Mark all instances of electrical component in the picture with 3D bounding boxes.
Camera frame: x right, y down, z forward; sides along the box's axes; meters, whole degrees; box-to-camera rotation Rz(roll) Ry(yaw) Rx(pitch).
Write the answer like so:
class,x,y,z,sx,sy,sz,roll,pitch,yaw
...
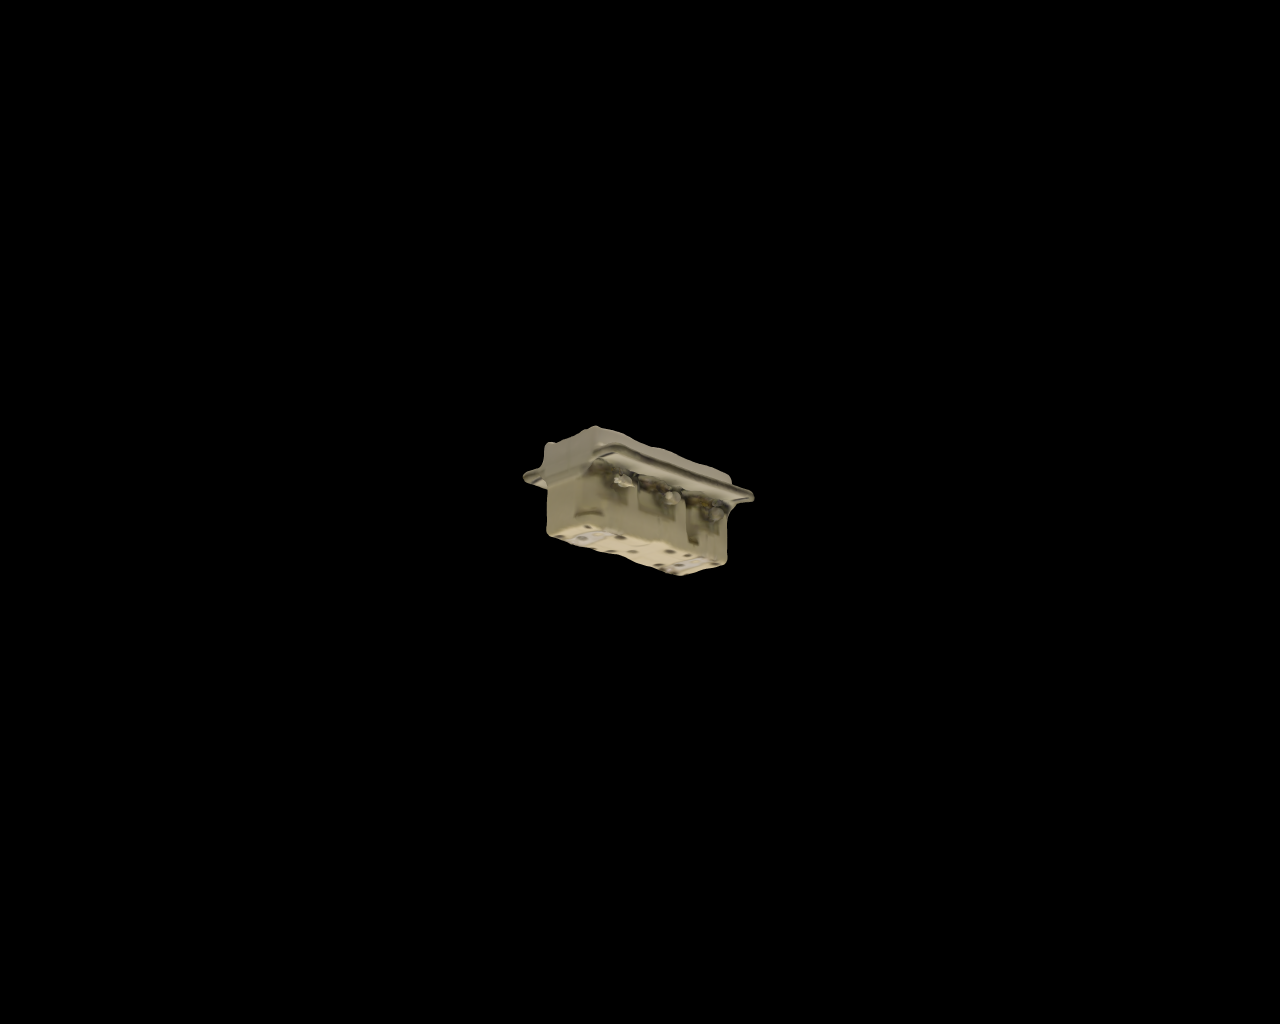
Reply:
class,x,y,z,sx,sy,sz,roll,pitch,yaw
electrical component,0.001,-0.003,0.650,0.078,0.063,0.121,-17,-26,41
